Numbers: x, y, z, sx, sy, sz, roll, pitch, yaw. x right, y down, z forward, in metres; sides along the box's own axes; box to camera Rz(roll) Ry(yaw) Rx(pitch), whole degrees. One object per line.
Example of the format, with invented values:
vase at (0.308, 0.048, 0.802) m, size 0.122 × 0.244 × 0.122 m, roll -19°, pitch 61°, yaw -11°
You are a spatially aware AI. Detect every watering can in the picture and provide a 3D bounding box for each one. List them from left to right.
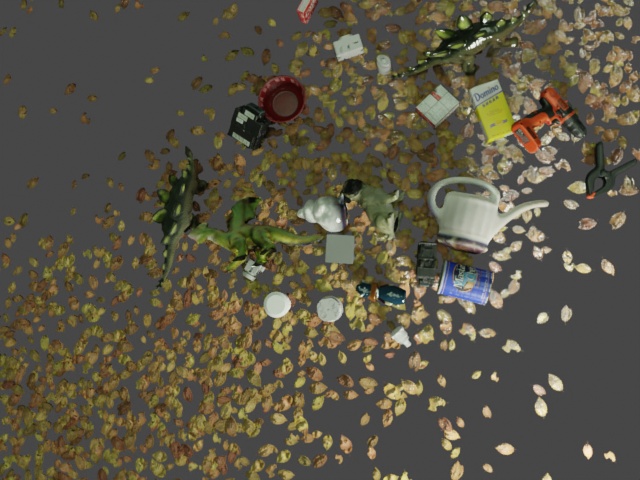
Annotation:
watering can at (0.486, -0.065, 1.534) m, size 0.348 × 0.103 × 0.225 m, roll 14°, pitch 88°, yaw 9°

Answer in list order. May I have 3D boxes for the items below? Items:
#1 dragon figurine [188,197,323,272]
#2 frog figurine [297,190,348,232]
dragon figurine at (-0.213, -0.040, 1.640) m, size 0.411 × 0.120 × 0.247 m, roll -15°, pitch 63°, yaw -3°
frog figurine at (0.005, -0.081, 1.603) m, size 0.159 × 0.135 × 0.125 m, roll -9°, pitch 66°, yaw 8°
